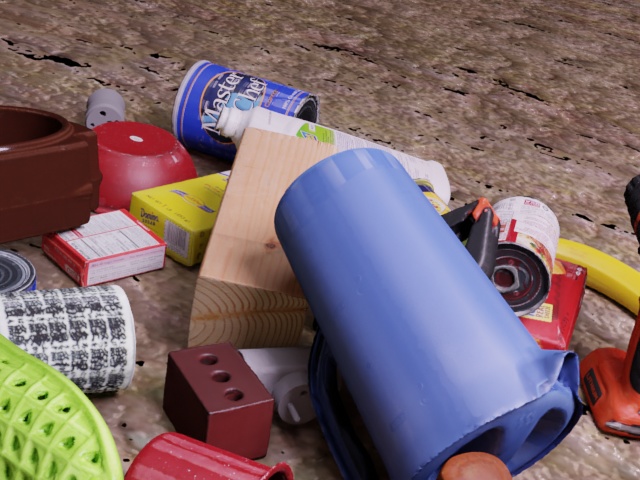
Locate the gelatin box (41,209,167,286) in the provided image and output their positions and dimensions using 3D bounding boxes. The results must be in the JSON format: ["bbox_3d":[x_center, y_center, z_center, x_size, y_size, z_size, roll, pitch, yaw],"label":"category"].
[{"bbox_3d":[-0.196,0.007,0.970,0.089,0.030,0.073,-16,38,-40],"label":"gelatin box"}]

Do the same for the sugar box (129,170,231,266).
[{"bbox_3d":[-0.093,-0.029,1.063,0.093,0.048,0.175,31,34,32],"label":"sugar box"}]

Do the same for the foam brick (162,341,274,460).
[{"bbox_3d":[-0.075,0.119,0.772,0.052,0.051,0.078,-7,32,-31],"label":"foam brick"}]

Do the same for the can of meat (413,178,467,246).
[{"bbox_3d":[0.070,-0.007,0.917,0.102,0.057,0.084,-5,33,-24],"label":"can of meat"}]

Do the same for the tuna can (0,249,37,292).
[{"bbox_3d":[-0.275,0.039,0.870,0.086,0.034,0.086,9,27,-5],"label":"tuna can"}]

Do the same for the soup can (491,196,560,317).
[{"bbox_3d":[0.164,0.011,0.897,0.068,0.068,0.102,16,29,10],"label":"soup can"}]

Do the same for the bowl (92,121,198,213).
[{"bbox_3d":[-0.197,-0.082,1.117,0.162,0.055,0.162,9,27,-5],"label":"bowl"}]

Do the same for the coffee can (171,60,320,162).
[{"bbox_3d":[-0.084,-0.137,1.215,0.140,0.103,0.102,19,27,14],"label":"coffee can"}]

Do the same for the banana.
[{"bbox_3d":[0.287,0.042,1.086,0.198,0.037,0.069,27,40,29],"label":"banana"}]

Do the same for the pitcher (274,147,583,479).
[{"bbox_3d":[0.055,0.061,0.744,0.149,0.145,0.243,-22,58,-12],"label":"pitcher"}]

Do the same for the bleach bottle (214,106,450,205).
[{"bbox_3d":[0.010,-0.085,1.126,0.250,0.068,0.102,21,22,-12],"label":"bleach bottle"}]

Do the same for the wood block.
[{"bbox_3d":[-0.046,0.002,0.918,0.091,0.090,0.206,12,41,0],"label":"wood block"}]

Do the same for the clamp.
[{"bbox_3d":[0.085,0.045,0.828,0.120,0.171,0.039,48,4,36],"label":"clamp"}]

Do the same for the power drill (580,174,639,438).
[{"bbox_3d":[0.269,0.054,0.885,0.057,0.188,0.184,8,28,-3],"label":"power drill"}]

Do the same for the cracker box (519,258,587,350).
[{"bbox_3d":[0.123,0.050,0.963,0.214,0.072,0.164,18,28,14],"label":"cracker box"}]

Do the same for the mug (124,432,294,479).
[{"bbox_3d":[-0.068,0.167,0.653,0.082,0.093,0.117,16,0,20],"label":"mug"}]

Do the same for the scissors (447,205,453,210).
[{"bbox_3d":[0.148,0.016,1.085,0.201,0.096,0.016,34,50,-20],"label":"scissors"}]
